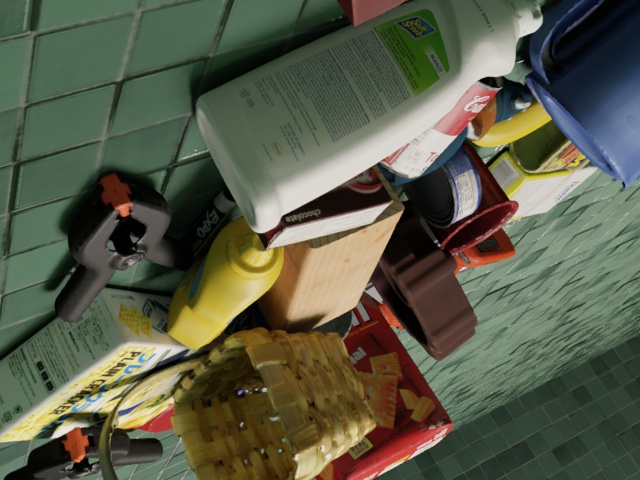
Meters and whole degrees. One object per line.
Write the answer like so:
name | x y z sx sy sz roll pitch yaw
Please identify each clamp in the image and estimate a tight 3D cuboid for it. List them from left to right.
clamp | -0.239 0.212 1.024 0.164 0.036 0.210 -15 165 -7
clamp | -0.143 0.001 0.817 0.120 0.039 0.172 -28 163 -29

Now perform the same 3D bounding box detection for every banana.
banana | 0.216 -0.140 1.012 0.198 0.037 0.069 -32 159 3

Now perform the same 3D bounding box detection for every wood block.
wood block | -0.007 0.002 0.948 0.090 0.091 0.206 -24 161 -20

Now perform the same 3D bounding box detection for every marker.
marker | -0.089 -0.018 0.881 0.020 0.020 0.121 -12 153 -45

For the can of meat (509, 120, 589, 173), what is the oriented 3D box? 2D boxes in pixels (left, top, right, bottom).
can of meat | 0.259 -0.115 1.116 0.083 0.057 0.102 -9 152 -43

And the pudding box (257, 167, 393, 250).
pudding box | -0.012 -0.047 0.813 0.113 0.090 0.039 -16 157 -37

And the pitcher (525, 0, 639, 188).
pitcher | 0.302 -0.176 0.917 0.243 0.145 0.149 -42 166 8

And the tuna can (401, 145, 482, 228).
tuna can | 0.111 -0.056 0.988 0.033 0.086 0.086 -26 161 -23

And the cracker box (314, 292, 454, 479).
cracker box | 0.030 0.169 1.243 0.163 0.214 0.072 -21 157 -29

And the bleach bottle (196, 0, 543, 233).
bleach bottle | 0.046 -0.104 0.736 0.250 0.102 0.068 -26 171 -12

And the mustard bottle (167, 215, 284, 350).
mustard bottle | -0.073 0.028 0.877 0.096 0.058 0.192 -58 -173 -24

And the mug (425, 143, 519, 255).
mug | 0.146 -0.043 1.082 0.093 0.081 0.117 -42 158 31

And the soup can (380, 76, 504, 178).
soup can | 0.084 -0.106 0.832 0.068 0.068 0.102 -5 143 -53

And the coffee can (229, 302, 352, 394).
coffee can | -0.046 0.100 1.120 0.102 0.103 0.141 -13 155 -43

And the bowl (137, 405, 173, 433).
bowl | -0.162 0.169 1.196 0.162 0.055 0.162 -28 161 -11

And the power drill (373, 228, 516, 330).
power drill | 0.163 0.051 1.392 0.184 0.057 0.188 -7 150 -50

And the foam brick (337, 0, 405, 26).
foam brick | 0.040 -0.174 0.630 0.078 0.051 0.053 -29 163 -6

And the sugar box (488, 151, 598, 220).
sugar box | 0.240 -0.065 1.233 0.175 0.048 0.093 -13 155 -51
